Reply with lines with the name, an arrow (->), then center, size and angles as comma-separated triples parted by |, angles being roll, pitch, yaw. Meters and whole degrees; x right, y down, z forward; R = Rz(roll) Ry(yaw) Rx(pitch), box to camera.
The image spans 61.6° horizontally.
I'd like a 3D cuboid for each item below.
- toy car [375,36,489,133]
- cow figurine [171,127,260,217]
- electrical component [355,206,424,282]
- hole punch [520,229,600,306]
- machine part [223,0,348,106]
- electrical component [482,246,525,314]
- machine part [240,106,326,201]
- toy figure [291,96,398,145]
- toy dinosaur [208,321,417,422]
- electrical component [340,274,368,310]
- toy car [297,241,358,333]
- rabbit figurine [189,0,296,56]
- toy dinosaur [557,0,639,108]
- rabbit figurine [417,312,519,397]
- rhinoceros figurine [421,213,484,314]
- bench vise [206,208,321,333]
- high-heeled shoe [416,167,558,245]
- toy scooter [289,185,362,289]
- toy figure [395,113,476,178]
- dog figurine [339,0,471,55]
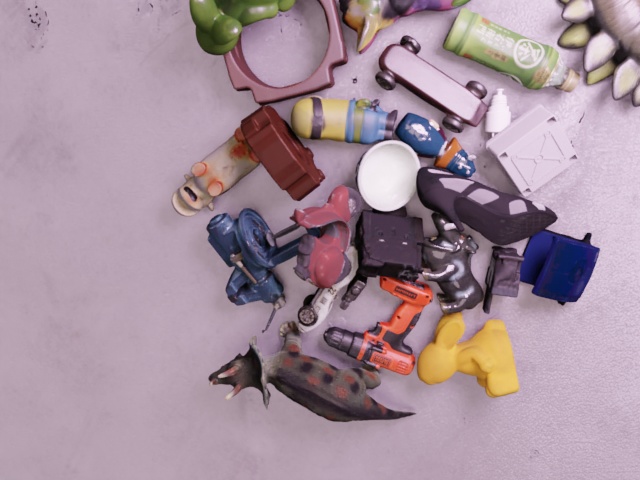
toy car -> 0.189, -0.260, 0.910 | 0.202, 0.053, 0.089 | 32, 87, -2
cow figurine -> -0.189, -0.117, 0.972 | 0.195, 0.127, 0.085 | -41, 96, 0
electrical component -> 0.121, 0.000, 0.945 | 0.115, 0.058, 0.134 | 7, 61, -10
hole punch -> 0.422, 0.049, 0.938 | 0.116, 0.092, 0.142 | 16, 101, 0
machine part -> -0.063, -0.341, 0.907 | 0.202, 0.087, 0.200 | -12, 101, 12
electrical component -> 0.326, 0.075, 0.962 | 0.048, 0.075, 0.119 | 7, 101, 7
machine part -> -0.061, -0.149, 0.912 | 0.056, 0.179, 0.179 | -35, 97, 13
toy figure -> 0.040, -0.206, 0.924 | 0.180, 0.089, 0.082 | 9, 97, 7
toy dinosaur -> -0.001, 0.272, 0.995 | 0.405, 0.192, 0.131 | 20, 108, 4
electrical component -> 0.069, 0.086, 1.004 | 0.021, 0.063, 0.094 | 35, 104, -2
toy car -> 0.018, 0.090, 1.007 | 0.056, 0.073, 0.201 | 32, 106, 0
rabbit figurine -> -0.127, -0.342, 0.808 | 0.121, 0.159, 0.170 | 36, 121, -12
toy dinosaur -> 0.497, -0.323, 0.831 | 0.198, 0.105, 0.471 | -37, 87, 22
rabbit figurine -> 0.260, 0.213, 0.982 | 0.173, 0.122, 0.162 | -12, 98, 11
rhinoceros figurine -> 0.236, 0.041, 0.967 | 0.112, 0.073, 0.190 | -20, 100, 13
bench vise -> -0.085, 0.023, 0.985 | 0.241, 0.129, 0.223 | -27, 102, 17
high-heeled shoe -> 0.284, -0.070, 0.927 | 0.249, 0.145, 0.086 | -2, 139, -26
toy scooter -> -0.002, -0.003, 0.887 | 0.075, 0.135, 0.183 | 25, 107, 39
toy figure -> 0.204, -0.161, 0.929 | 0.154, 0.058, 0.064 | 33, 149, -6
dog figurine -> 0.141, -0.384, 0.862 | 0.191, 0.108, 0.219 | 33, 110, -4
